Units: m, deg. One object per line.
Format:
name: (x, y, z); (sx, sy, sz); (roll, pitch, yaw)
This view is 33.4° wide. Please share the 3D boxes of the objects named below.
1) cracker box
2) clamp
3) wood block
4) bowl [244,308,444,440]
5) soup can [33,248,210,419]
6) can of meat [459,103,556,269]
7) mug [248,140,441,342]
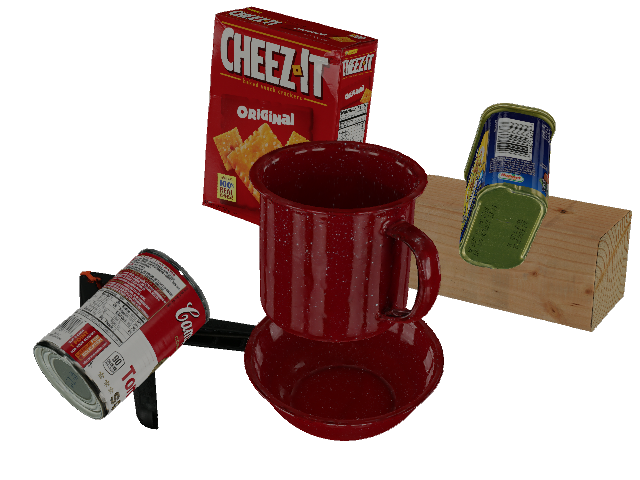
cracker box: (-0.037, -0.118, 1.107); (0.164, 0.214, 0.071); (21, 28, 29)
clamp: (-0.149, 0.083, 1.002); (0.164, 0.036, 0.210); (-22, 42, -35)
wood block: (0.173, 0.006, 1.002); (0.206, 0.090, 0.090); (13, 26, 31)
bowl: (0.019, 0.112, 0.876); (0.162, 0.055, 0.162); (0, 35, 0)
soup can: (-0.133, 0.062, 0.720); (0.069, 0.068, 0.102); (0, 37, 51)
can of meat: (0.141, -0.039, 0.813); (0.057, 0.084, 0.102); (11, -37, 2)
mug: (0.017, 0.005, 0.565); (0.117, 0.081, 0.093); (25, 35, 38)
